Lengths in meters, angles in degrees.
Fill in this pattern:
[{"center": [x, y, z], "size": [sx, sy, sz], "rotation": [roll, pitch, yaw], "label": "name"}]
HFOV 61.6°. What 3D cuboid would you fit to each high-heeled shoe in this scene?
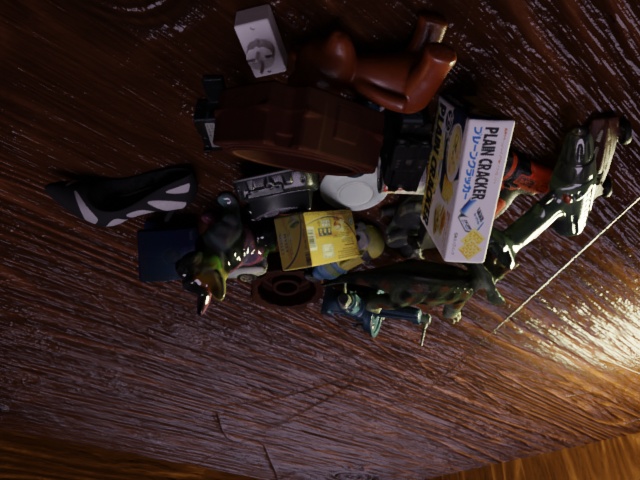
[{"center": [-0.346, -0.093, 0.943], "size": [0.249, 0.086, 0.145], "rotation": [11, 139, -23], "label": "high-heeled shoe"}]

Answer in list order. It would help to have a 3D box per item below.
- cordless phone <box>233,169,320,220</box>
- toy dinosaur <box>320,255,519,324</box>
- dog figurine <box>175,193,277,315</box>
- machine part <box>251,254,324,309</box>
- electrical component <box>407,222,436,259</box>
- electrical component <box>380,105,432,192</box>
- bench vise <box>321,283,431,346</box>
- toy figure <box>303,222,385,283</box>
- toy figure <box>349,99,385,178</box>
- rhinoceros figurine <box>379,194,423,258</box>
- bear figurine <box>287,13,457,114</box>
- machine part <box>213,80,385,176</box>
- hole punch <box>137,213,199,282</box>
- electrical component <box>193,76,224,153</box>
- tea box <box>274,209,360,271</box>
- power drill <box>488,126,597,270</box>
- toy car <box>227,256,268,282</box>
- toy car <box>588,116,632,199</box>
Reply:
[{"center": [-0.088, -0.133, 0.906], "size": [0.147, 0.089, 0.184], "rotation": [-9, 132, 13], "label": "cordless phone"}, {"center": [0.217, 0.086, 1.107], "size": [0.405, 0.131, 0.192], "rotation": [1, 151, -14], "label": "toy dinosaur"}, {"center": [-0.171, 0.038, 1.006], "size": [0.191, 0.219, 0.108], "rotation": [28, 139, -32], "label": "dog figurine"}, {"center": [-0.075, 0.095, 1.222], "size": [0.179, 0.056, 0.179], "rotation": [-1, 143, -1], "label": "machine part"}, {"center": [0.215, -0.002, 0.994], "size": [0.102, 0.045, 0.078], "rotation": [-3, 143, -16], "label": "electrical component"}, {"center": [0.129, -0.157, 0.827], "size": [0.058, 0.115, 0.134], "rotation": [-2, 145, -6], "label": "electrical component"}, {"center": [0.132, 0.158, 1.239], "size": [0.241, 0.129, 0.223], "rotation": [8, 155, 19], "label": "bench vise"}, {"center": [0.048, 0.027, 1.108], "size": [0.180, 0.082, 0.089], "rotation": [-34, 159, 27], "label": "toy figure"}, {"center": [0.061, -0.167, 0.861], "size": [0.058, 0.064, 0.154], "rotation": [33, 144, 20], "label": "toy figure"}, {"center": [0.174, -0.036, 1.037], "size": [0.112, 0.073, 0.190], "rotation": [-6, 143, -12], "label": "rhinoceros figurine"}, {"center": [0.061, -0.241, 0.714], "size": [0.196, 0.120, 0.131], "rotation": [14, 138, -10], "label": "bear figurine"}, {"center": [-0.029, -0.145, 0.741], "size": [0.201, 0.087, 0.202], "rotation": [8, -177, -40], "label": "machine part"}, {"center": [-0.298, 0.021, 1.052], "size": [0.116, 0.092, 0.142], "rotation": [3, 106, 0], "label": "hole punch"}, {"center": [-0.155, -0.192, 0.834], "size": [0.075, 0.048, 0.119], "rotation": [0, 146, -1], "label": "electrical component"}, {"center": [-0.002, -0.003, 0.981], "size": [0.068, 0.098, 0.169], "rotation": [-11, 177, 32], "label": "tea box"}, {"center": [0.363, -0.058, 0.891], "size": [0.207, 0.086, 0.231], "rotation": [-40, 139, -2], "label": "power drill"}, {"center": [-0.212, 0.048, 1.139], "size": [0.202, 0.073, 0.056], "rotation": [-1, 147, 1], "label": "toy car"}, {"center": [0.470, -0.129, 0.924], "size": [0.089, 0.053, 0.202], "rotation": [-3, 145, 9], "label": "toy car"}]
